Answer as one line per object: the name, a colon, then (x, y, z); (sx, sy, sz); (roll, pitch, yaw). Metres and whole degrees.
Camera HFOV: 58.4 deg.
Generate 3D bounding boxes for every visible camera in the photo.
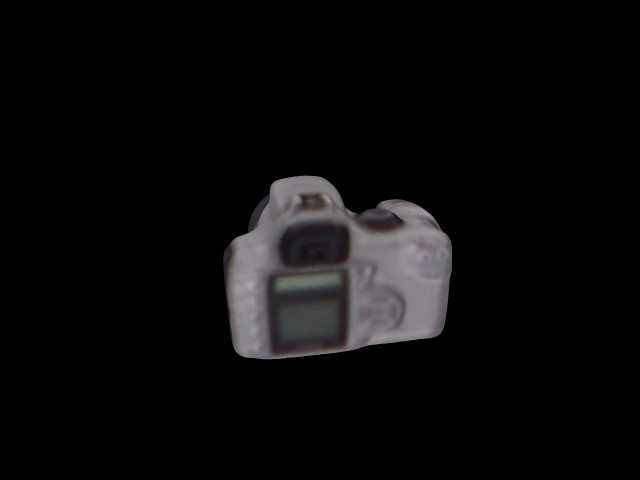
camera: (0.004, 0.001, 0.400); (0.143, 0.101, 0.136); (-5, 24, -10)
